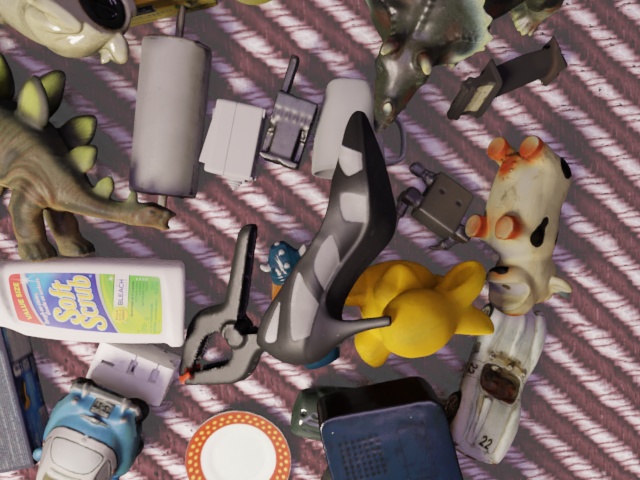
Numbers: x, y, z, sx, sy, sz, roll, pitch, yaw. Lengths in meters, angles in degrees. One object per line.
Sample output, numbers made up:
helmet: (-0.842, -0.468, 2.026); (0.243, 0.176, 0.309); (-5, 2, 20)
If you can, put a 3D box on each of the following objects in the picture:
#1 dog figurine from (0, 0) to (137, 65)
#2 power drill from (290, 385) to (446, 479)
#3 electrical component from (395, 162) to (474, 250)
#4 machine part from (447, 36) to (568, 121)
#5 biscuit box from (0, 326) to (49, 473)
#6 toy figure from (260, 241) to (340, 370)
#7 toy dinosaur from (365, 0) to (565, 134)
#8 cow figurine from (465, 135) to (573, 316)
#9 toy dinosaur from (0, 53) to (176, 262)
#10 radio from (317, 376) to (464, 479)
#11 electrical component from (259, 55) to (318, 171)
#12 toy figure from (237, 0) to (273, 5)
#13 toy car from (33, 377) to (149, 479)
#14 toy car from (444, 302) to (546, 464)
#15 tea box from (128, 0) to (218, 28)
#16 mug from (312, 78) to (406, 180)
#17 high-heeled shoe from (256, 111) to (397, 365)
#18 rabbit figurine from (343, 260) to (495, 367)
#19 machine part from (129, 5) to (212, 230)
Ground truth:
dog figurine: (-0.288, -0.223, 0.525); (0.191, 0.121, 0.172); (-17, 101, 35)
power drill: (0.065, 0.280, 0.645); (0.232, 0.086, 0.207); (17, 99, -6)
electrical component: (0.136, -0.035, 0.638); (0.102, 0.045, 0.078); (30, 65, -7)
machine part: (0.213, -0.182, 0.615); (0.139, 0.084, 0.039); (-24, 70, -8)
biscuit box: (-0.372, 0.166, 0.627); (0.063, 0.059, 0.202); (-10, 95, -2)
toy figure: (-0.024, 0.075, 0.632); (0.064, 0.058, 0.154); (-22, 92, -36)
toy dinosaur: (0.196, -0.270, 0.543); (0.405, 0.192, 0.131); (-32, 98, 2)
cow figurine: (0.236, -0.009, 0.617); (0.127, 0.086, 0.195); (19, 82, -28)
toy dinosaur: (-0.370, -0.107, 0.576); (0.472, 0.105, 0.198); (17, 96, 6)
radio: (0.087, 0.268, 0.572); (0.131, 0.073, 0.229); (-16, 97, 1)
electrical component: (-0.029, -0.141, 0.606); (0.048, 0.075, 0.119); (19, 92, -3)
toy figure: (-0.092, -0.346, 0.582); (0.089, 0.082, 0.180); (-28, 100, 12)
toy car: (-0.256, 0.231, 0.591); (0.109, 0.103, 0.161); (26, 131, -8)
toy car: (0.207, 0.155, 0.628); (0.073, 0.056, 0.201); (28, 72, -4)
tea box: (-0.208, -0.292, 0.587); (0.170, 0.068, 0.098); (-16, 97, 0)
mug: (0.044, -0.126, 0.608); (0.110, 0.081, 0.107); (-2, 89, -3)
high-heeled shoe: (-0.001, -0.002, 0.546); (0.145, 0.086, 0.248); (-9, 74, 23)
rabbit figurine: (0.105, 0.084, 0.582); (0.162, 0.173, 0.121); (-8, 92, 3)
machine part: (-0.167, -0.133, 0.600); (0.079, 0.079, 0.243); (6, 96, -3)
